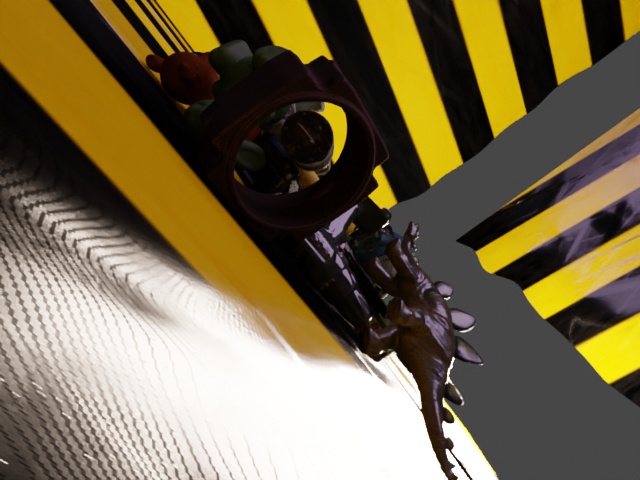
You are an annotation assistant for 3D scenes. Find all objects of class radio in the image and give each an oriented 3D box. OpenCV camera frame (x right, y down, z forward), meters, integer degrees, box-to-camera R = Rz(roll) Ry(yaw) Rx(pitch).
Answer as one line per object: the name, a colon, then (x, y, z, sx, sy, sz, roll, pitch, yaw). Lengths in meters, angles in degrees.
radio: (0.053, 0.080, 1.017, 0.229, 0.073, 0.131, 50, 4, -40)

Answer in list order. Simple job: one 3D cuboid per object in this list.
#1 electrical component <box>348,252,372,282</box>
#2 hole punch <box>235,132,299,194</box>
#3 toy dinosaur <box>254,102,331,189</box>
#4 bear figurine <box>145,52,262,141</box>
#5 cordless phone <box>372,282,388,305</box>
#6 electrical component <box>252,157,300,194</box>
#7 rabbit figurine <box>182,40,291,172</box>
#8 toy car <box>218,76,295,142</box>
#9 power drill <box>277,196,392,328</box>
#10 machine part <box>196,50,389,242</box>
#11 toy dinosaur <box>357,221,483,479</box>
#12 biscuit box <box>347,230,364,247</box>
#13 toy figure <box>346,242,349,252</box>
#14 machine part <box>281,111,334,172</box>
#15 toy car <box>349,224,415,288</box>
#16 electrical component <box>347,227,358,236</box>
electrical component: (0.073, 0.092, 1.181, 0.119, 0.075, 0.048, 46, 7, -36)
hole punch: (-0.090, -0.117, 0.969, 0.142, 0.092, 0.115, 51, -2, 26)
toy dinosaur: (-0.080, -0.214, 1.072, 0.131, 0.192, 0.404, 53, 30, -73)
bear figurine: (-0.165, -0.236, 0.841, 0.120, 0.132, 0.195, 22, -20, 34)
cordless phone: (0.161, 0.141, 1.248, 0.184, 0.146, 0.088, 52, 10, 29)
electrical component: (-0.070, -0.087, 0.853, 0.045, 0.102, 0.078, 53, 29, 12)
rabbit figurine: (-0.124, -0.171, 0.729, 0.121, 0.170, 0.158, 24, -40, 20)
toy car: (-0.114, -0.252, 0.982, 0.202, 0.056, 0.073, 50, -28, 10)
power drill: (0.035, 0.004, 0.868, 0.232, 0.207, 0.086, 47, -40, -2)
machine part: (-0.031, -0.107, 0.661, 0.200, 0.201, 0.087, 51, 8, -42)
toy dinosaur: (0.167, 0.156, 0.862, 0.198, 0.105, 0.471, 27, 47, -22)
biscuit box: (0.078, -0.031, 1.262, 0.063, 0.059, 0.203, 0, 35, -40)
toy figure: (0.001, -0.005, 1.135, 0.180, 0.082, 0.089, 53, 0, 35)
machine part: (-0.015, -0.148, 0.828, 0.079, 0.079, 0.243, 54, 3, -3)
toy car: (0.129, 0.041, 1.047, 0.161, 0.109, 0.103, 32, 38, -57)
electrical component: (0.038, -0.072, 1.169, 0.114, 0.058, 0.134, 59, -1, -8)
